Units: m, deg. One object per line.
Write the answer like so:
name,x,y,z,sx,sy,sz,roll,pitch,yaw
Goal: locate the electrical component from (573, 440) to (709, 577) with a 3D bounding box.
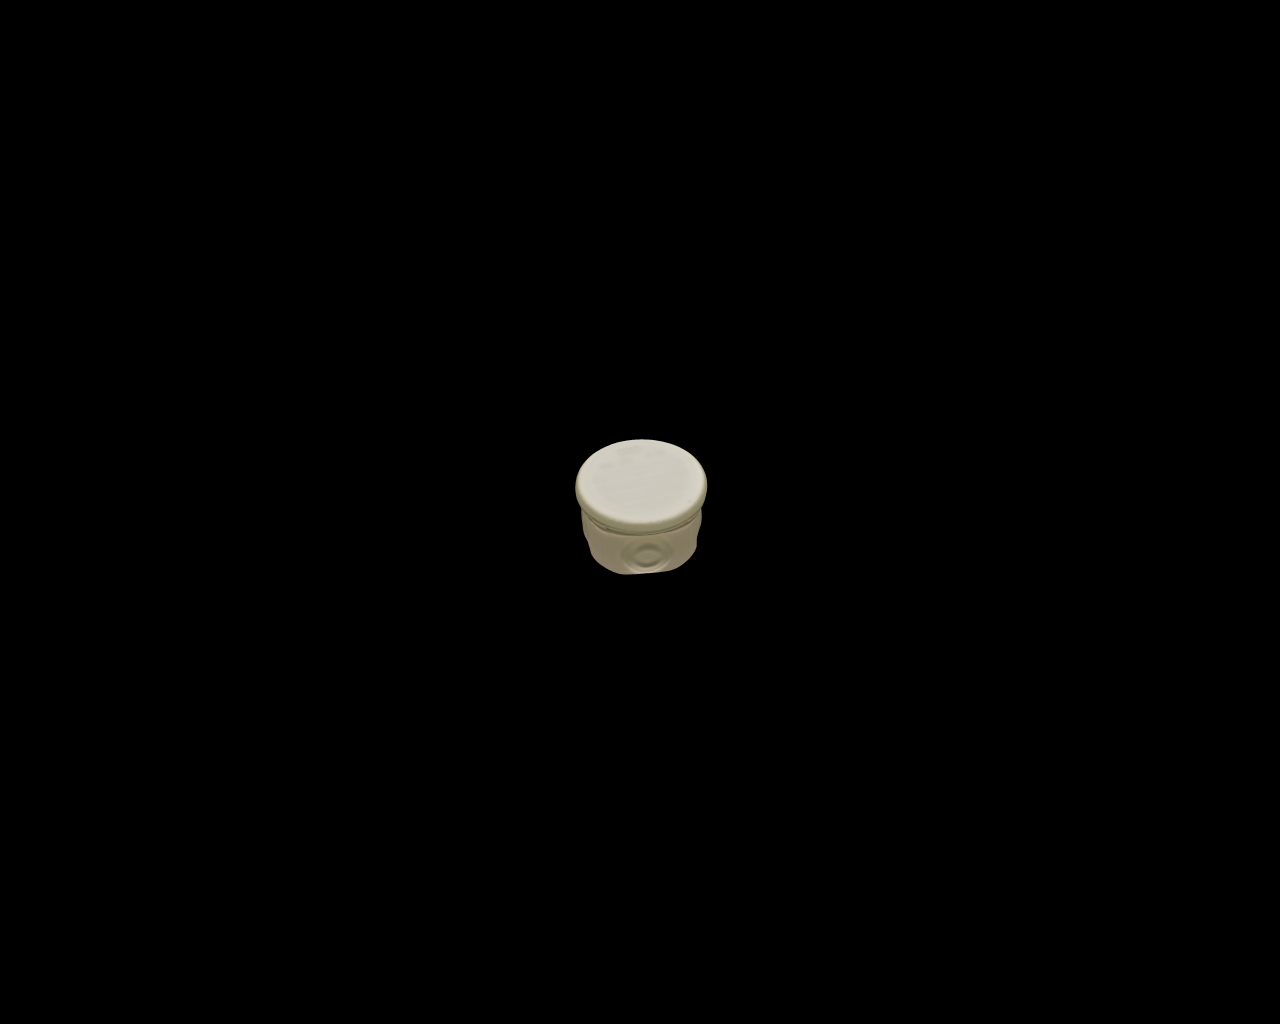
electrical component,0.001,-0.003,0.650,0.080,0.050,0.080,0,44,0
